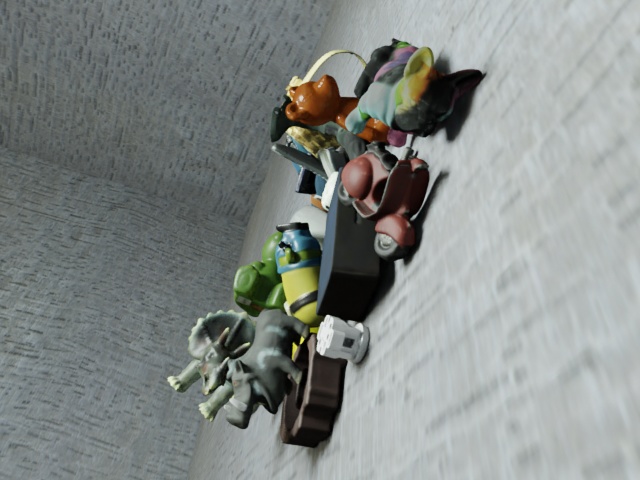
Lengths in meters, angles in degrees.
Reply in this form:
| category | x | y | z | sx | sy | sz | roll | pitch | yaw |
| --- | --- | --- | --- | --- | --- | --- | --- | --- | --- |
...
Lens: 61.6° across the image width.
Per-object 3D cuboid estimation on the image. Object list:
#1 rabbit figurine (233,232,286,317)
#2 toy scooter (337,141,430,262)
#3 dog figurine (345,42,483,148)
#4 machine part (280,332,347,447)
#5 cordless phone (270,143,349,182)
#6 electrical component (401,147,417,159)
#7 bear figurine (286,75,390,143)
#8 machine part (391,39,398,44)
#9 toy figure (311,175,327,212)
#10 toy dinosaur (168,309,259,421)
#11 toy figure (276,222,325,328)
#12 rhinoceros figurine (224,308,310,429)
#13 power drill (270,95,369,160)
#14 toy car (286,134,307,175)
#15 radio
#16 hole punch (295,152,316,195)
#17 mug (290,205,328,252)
| category | x | y | z | sx | sy | sz | roll | pitch | yaw |
| --- | --- | --- | --- | --- | --- | --- | --- | --- | --- |
| rabbit figurine | -0.092 | 0.070 | 1.088 | 0.159 | 0.121 | 0.170 | 105 | -174 | -63 |
| toy scooter | 0.091 | -0.073 | 0.723 | 0.184 | 0.075 | 0.135 | 63 | 142 | 43 |
| dog figurine | 0.131 | -0.218 | 0.739 | 0.219 | 0.108 | 0.191 | -21 | 49 | 70 |
| machine part | -0.014 | 0.237 | 0.850 | 0.179 | 0.056 | 0.179 | -163 | 90 | -79 |
| cordless phone | -0.012 | -0.164 | 1.113 | 0.147 | 0.184 | 0.088 | -134 | 67 | -77 |
| electrical component | 0.118 | -0.089 | 0.799 | 0.063 | 0.021 | 0.094 | -94 | 25 | -59 |
| bear figurine | 0.047 | -0.244 | 0.931 | 0.120 | 0.196 | 0.131 | -82 | 15 | -50 |
| machine part | 0.131 | -0.315 | 1.042 | 0.084 | 0.039 | 0.138 | -76 | 7 | -58 |
| toy figure | 0.010 | -0.106 | 1.246 | 0.064 | 0.058 | 0.154 | -85 | 11 | -69 |
| toy dinosaur | -0.141 | 0.242 | 1.028 | 0.192 | 0.131 | 0.404 | -49 | -26 | 2 |
| toy figure | -0.027 | 0.057 | 0.900 | 0.089 | 0.082 | 0.180 | -23 | 74 | 62 |
| rhinoceros figurine | -0.084 | 0.195 | 0.826 | 0.073 | 0.112 | 0.190 | 131 | 161 | -60 |
| power drill | 0.010 | -0.219 | 1.050 | 0.232 | 0.207 | 0.085 | -73 | -15 | -50 |
| toy car | -0.025 | -0.226 | 1.445 | 0.109 | 0.103 | 0.161 | -90 | -24 | -70 |
| radio | 0.046 | 0.006 | 0.835 | 0.131 | 0.073 | 0.230 | 104 | 176 | -46 |
| hole punch | -0.007 | -0.159 | 1.328 | 0.116 | 0.092 | 0.142 | -111 | 37 | -77 |
| mug | -0.002 | -0.003 | 0.979 | 0.109 | 0.107 | 0.080 | -45 | -37 | -31 |
